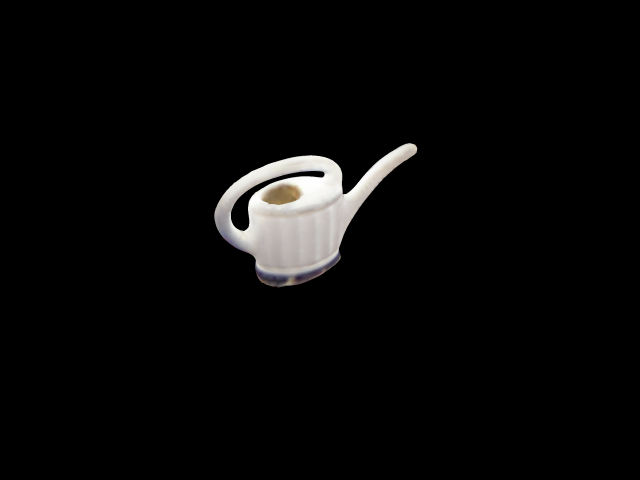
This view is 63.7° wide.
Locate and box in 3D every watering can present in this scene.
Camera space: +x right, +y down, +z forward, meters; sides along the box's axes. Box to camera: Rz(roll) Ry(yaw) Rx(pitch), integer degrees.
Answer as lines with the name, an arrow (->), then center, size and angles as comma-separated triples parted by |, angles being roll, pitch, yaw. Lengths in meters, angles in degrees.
watering can -> 0.003, -0.043, 0.850 | 0.349, 0.219, 0.106 | -14, 39, -18
